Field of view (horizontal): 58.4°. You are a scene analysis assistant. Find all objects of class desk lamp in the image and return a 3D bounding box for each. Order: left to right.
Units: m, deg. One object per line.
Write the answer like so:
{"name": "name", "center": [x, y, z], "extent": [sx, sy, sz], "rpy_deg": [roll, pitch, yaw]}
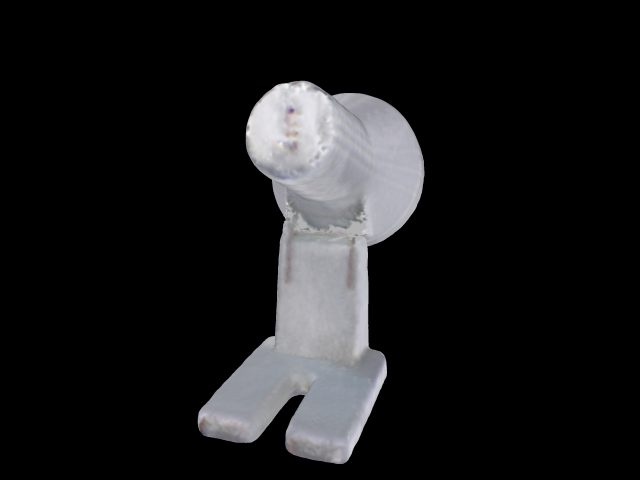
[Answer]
{"name": "desk lamp", "center": [0.004, 0.001, 0.400], "extent": [0.117, 0.213, 0.203], "rpy_deg": [4, 14, 15]}
